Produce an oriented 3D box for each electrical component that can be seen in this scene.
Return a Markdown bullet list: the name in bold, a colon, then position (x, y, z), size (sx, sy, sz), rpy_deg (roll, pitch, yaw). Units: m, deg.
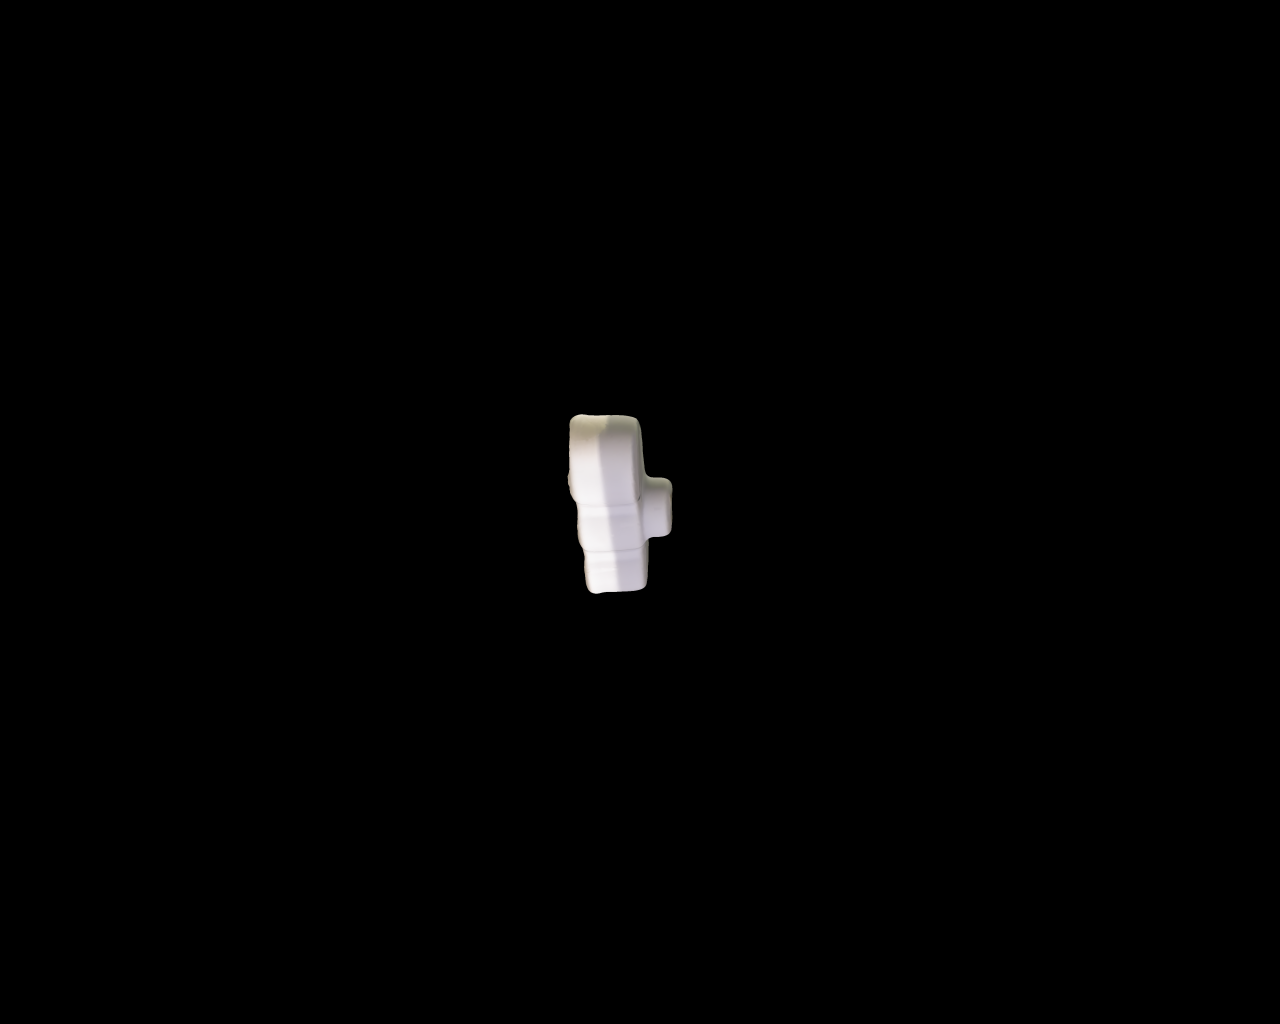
- **electrical component**: position (0.001, -0.003, 0.650), size (0.074, 0.052, 0.138), rpy_deg (-2, -40, 2)
